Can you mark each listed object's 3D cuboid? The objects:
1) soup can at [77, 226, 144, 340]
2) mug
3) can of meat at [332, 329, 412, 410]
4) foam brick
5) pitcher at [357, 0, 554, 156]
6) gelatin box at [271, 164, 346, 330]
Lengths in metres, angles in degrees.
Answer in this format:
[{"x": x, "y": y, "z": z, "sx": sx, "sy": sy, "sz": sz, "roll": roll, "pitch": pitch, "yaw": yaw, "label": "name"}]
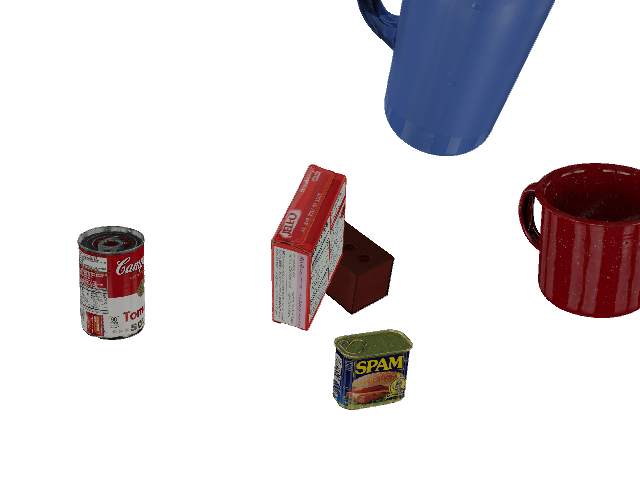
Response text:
[{"x": -0.218, "y": 0.045, "z": 1.117, "sx": 0.068, "sy": 0.102, "sz": 0.068, "roll": 3, "pitch": 23, "yaw": -1, "label": "soup can"}, {"x": 0.189, "y": -0.003, "z": 0.765, "sx": 0.093, "sy": 0.081, "sz": 0.117, "roll": -27, "pitch": 37, "yaw": -35, "label": "mug"}, {"x": 0.067, "y": 0.172, "z": 1.419, "sx": 0.102, "sy": 0.084, "sz": 0.057, "roll": -6, "pitch": 25, "yaw": -21, "label": "can of meat"}, {"x": 0.027, "y": 0.025, "z": 1.061, "sx": 0.052, "sy": 0.051, "sz": 0.078, "roll": -26, "pitch": 47, "yaw": -34, "label": "foam brick"}, {"x": 0.117, "y": -0.190, "z": 0.935, "sx": 0.144, "sy": 0.149, "sz": 0.243, "roll": -19, "pitch": -29, "yaw": -20, "label": "pitcher"}, {"x": -0.009, "y": 0.005, "z": 0.721, "sx": 0.030, "sy": 0.073, "sz": 0.089, "roll": 16, "pitch": -38, "yaw": 12, "label": "gelatin box"}]
